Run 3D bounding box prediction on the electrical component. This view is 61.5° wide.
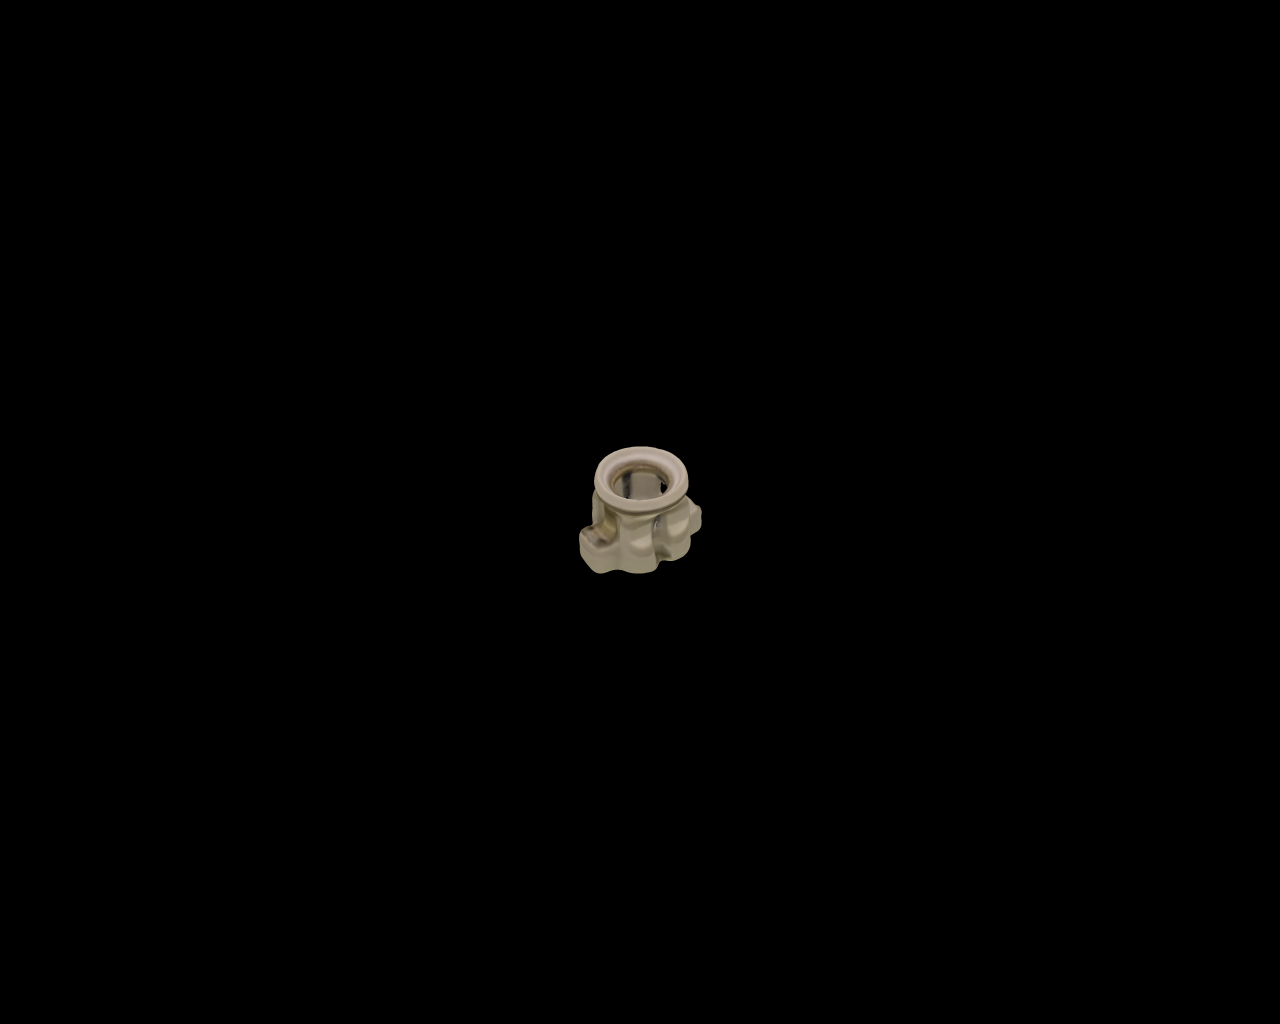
[{"bbox_3d":[0.001,-0.003,0.650,0.078,0.056,0.058,-22,45,-23],"label":"electrical component"}]
